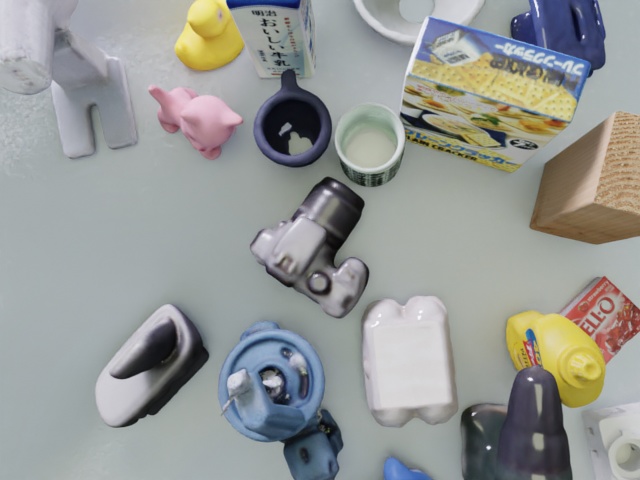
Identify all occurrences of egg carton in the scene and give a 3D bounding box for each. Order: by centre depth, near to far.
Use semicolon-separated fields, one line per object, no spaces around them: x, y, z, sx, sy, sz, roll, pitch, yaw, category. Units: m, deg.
0.103;0.143;0.676;0.107;0.069;0.150;-7;84;4;egg carton

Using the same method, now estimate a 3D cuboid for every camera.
0.006;0.002;0.681;0.143;0.101;0.137;34;88;7;camera

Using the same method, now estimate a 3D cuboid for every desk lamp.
-0.312;-0.225;0.670;0.118;0.213;0.203;-14;84;3;desk lamp

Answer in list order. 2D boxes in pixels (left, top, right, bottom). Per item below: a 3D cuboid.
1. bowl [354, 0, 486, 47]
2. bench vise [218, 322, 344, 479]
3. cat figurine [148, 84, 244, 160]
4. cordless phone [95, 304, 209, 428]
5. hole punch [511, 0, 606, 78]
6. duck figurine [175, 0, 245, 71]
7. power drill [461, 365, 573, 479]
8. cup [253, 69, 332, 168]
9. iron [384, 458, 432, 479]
0.122;-0.310;0.715;0.167;0.075;0.167;0;85;4;bowl
-0.030;0.182;0.607;0.121;0.220;0.207;-45;83;-1;bench vise
-0.152;-0.151;0.699;0.127;0.118;0.067;32;88;7;cat figurine
-0.211;0.146;0.641;0.094;0.185;0.147;39;89;7;cordless phone
0.293;-0.252;0.689;0.101;0.091;0.109;-9;84;4;hole punch
-0.143;-0.269;0.726;0.104;0.086;0.077;-36;83;0;duck figurine
0.199;0.235;0.590;0.075;0.208;0.230;-2;84;5;power drill
-0.030;-0.139;0.700;0.091;0.095;0.118;-7;84;4;cup
0.140;0.370;0.616;0.258;0.141;0.118;43;89;7;iron
